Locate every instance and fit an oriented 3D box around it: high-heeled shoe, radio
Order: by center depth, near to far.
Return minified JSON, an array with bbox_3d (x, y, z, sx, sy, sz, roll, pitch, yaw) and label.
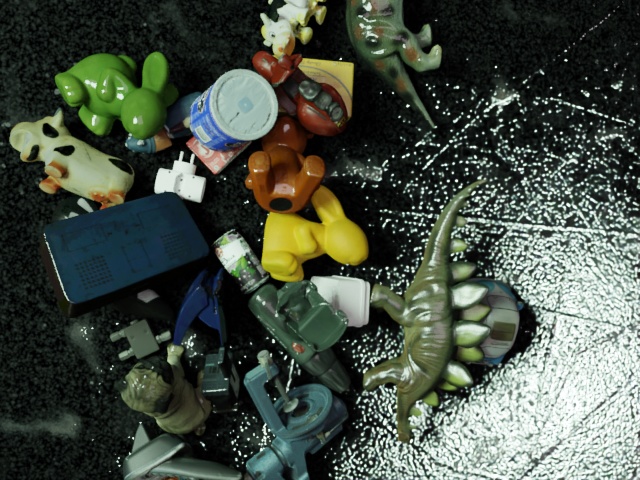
[{"bbox_3d":[-0.303,0.015,0.837,0.229,0.073,0.131,-23,80,-38],"label":"radio"},{"bbox_3d":[-0.337,0.030,0.905,0.248,0.086,0.145,32,55,-23],"label":"high-heeled shoe"}]

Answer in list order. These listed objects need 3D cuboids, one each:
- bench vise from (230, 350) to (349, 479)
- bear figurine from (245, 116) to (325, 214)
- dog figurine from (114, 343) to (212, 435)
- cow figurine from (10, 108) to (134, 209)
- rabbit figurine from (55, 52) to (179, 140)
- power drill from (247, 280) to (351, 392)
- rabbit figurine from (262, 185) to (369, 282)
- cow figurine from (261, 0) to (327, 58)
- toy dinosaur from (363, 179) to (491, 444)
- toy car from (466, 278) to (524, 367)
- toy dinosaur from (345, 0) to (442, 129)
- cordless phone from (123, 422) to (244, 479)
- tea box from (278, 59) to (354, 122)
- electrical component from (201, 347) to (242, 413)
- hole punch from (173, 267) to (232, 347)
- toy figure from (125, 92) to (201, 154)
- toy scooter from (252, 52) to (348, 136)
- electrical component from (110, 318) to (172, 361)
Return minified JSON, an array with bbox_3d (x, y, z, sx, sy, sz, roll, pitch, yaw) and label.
[{"bbox_3d":[-0.067,0.295,0.888,0.224,0.129,0.240,-28,111,-15],"label":"bench vise"},{"bbox_3d":[-0.055,-0.144,0.873,0.120,0.131,0.196,6,59,-6],"label":"bear figurine"},{"bbox_3d":[-0.235,0.257,0.840,0.172,0.190,0.121,45,84,-7],"label":"dog figurine"},{"bbox_3d":[-0.397,-0.131,0.867,0.195,0.085,0.127,26,44,-19],"label":"cow figurine"},{"bbox_3d":[-0.300,-0.219,0.860,0.170,0.121,0.159,36,64,24],"label":"rabbit figurine"},{"bbox_3d":[-0.016,0.150,0.866,0.232,0.207,0.086,44,74,7],"label":"power drill"},{"bbox_3d":[-0.002,-0.003,0.912,0.173,0.121,0.162,3,66,12],"label":"rabbit figurine"},{"bbox_3d":[-0.057,-0.376,0.907,0.098,0.068,0.167,23,58,10],"label":"cow figurine"},{"bbox_3d":[0.185,0.127,0.908,0.199,0.105,0.470,7,97,15],"label":"toy dinosaur"},{"bbox_3d":[0.303,0.149,0.959,0.109,0.103,0.161,10,86,-7],"label":"toy car"},{"bbox_3d":[0.106,-0.394,0.935,0.192,0.131,0.404,-4,94,5],"label":"toy dinosaur"},{"bbox_3d":[-0.208,0.362,0.860,0.184,0.146,0.089,11,60,1],"label":"cordless phone"},{"bbox_3d":[-0.031,-0.259,0.934,0.170,0.068,0.098,1,89,-9],"label":"tea box"},{"bbox_3d":[-0.164,0.223,0.877,0.048,0.119,0.075,-7,47,5],"label":"electrical component"},{"bbox_3d":[-0.193,0.109,0.881,0.092,0.142,0.115,-2,101,-4],"label":"hole punch"},{"bbox_3d":[-0.253,-0.190,0.905,0.154,0.064,0.057,-36,104,-8],"label":"toy figure"},{"bbox_3d":[-0.027,-0.233,0.832,0.184,0.135,0.075,38,86,-9],"label":"toy scooter"},{"bbox_3d":[-0.304,0.165,0.916,0.094,0.021,0.063,-23,92,-7],"label":"electrical component"}]
